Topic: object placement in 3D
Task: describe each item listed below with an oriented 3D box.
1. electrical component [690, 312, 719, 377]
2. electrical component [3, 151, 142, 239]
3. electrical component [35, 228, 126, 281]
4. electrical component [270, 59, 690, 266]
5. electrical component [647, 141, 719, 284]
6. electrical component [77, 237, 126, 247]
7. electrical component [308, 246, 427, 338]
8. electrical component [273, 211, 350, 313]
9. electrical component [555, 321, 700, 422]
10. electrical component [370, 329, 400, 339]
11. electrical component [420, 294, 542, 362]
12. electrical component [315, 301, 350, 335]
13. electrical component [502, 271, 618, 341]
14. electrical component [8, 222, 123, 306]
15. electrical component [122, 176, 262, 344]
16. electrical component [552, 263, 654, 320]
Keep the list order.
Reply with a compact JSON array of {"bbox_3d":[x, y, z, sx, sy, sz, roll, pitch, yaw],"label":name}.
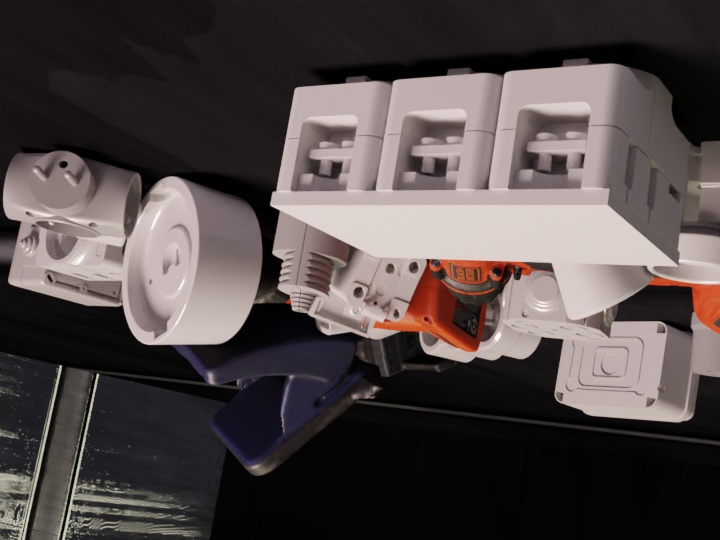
[{"bbox_3d":[0.275,0.057,0.829,0.040,0.046,0.040,9,169,2],"label":"electrical component"},{"bbox_3d":[-0.183,-0.050,0.671,0.077,0.044,0.079,10,169,0],"label":"electrical component"},{"bbox_3d":[-0.202,-0.022,0.817,0.089,0.050,0.056,0,166,42],"label":"electrical component"},{"bbox_3d":[0.052,-0.044,0.456,0.150,0.061,0.089,2,167,33],"label":"electrical component"},{"bbox_3d":[0.154,-0.025,0.484,0.066,0.055,0.048,2,167,34],"label":"electrical component"},{"bbox_3d":[-0.189,-0.042,0.732,0.078,0.040,0.040,12,169,-16],"label":"electrical component"},{"bbox_3d":[0.006,0.000,0.647,0.042,0.081,0.064,22,-176,-20],"label":"electrical component"},{"bbox_3d":[-0.028,-0.016,0.620,0.043,0.081,0.043,9,169,2],"label":"electrical component"},{"bbox_3d":[0.236,0.089,0.942,0.057,0.078,0.113,21,164,-36],"label":"electrical component"},{"bbox_3d":[0.035,0.037,0.950,0.044,0.044,0.065,18,161,-39],"label":"electrical component"},{"bbox_3d":[0.116,0.052,0.921,0.074,0.052,0.138,15,168,-24],"label":"electrical component"},{"bbox_3d":[0.000,0.000,0.713,0.057,0.078,0.058,-7,-168,-25],"label":"electrical component"},{"bbox_3d":[0.135,0.017,0.727,0.080,0.051,0.080,9,169,2],"label":"electrical component"},{"bbox_3d":[-0.244,-0.010,0.887,0.061,0.061,0.096,0,165,41],"label":"electrical component"},{"bbox_3d":[-0.104,-0.002,0.699,0.060,0.108,0.108,10,171,-35],"label":"electrical component"},{"bbox_3d":[0.106,-0.011,0.507,0.045,0.055,0.045,-29,-179,1],"label":"electrical component"}]
